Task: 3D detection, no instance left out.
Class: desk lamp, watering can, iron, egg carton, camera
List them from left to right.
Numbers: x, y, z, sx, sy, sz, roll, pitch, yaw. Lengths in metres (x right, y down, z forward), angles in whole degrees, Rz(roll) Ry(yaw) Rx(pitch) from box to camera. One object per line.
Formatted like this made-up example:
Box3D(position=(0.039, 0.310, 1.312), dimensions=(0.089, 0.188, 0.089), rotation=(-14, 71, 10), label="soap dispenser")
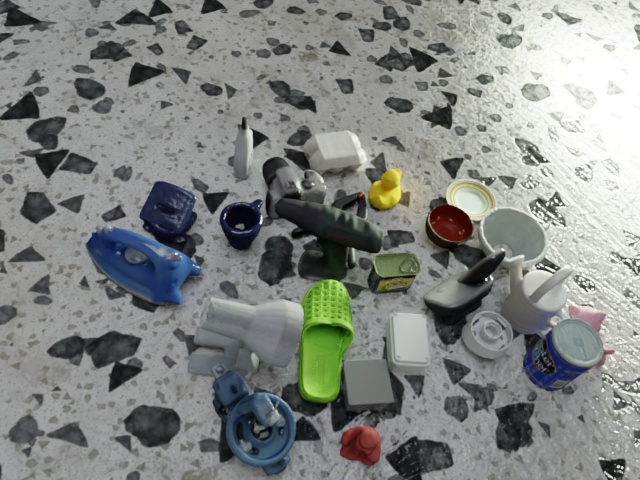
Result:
Box3D(position=(-0.376, 0.026, 1.161), dimensions=(0.258, 0.141, 0.119), rotation=(23, 56, 6), label="iron")
Box3D(position=(-0.140, 0.180, 1.052), dimensions=(0.203, 0.213, 0.118), rotation=(8, 55, -4), label="desk lamp")
Box3D(position=(-0.071, -0.138, 1.348), dimensions=(0.143, 0.101, 0.136), rotation=(-15, 60, -19), label="camera")
Box3D(position=(0.036, -0.218, 1.439), dimensions=(0.150, 0.069, 0.107), rotation=(-12, 59, -17), label="egg carton")
Box3D(position=(0.461, 0.110, 1.211), dimensions=(0.172, 0.194, 0.101), rotation=(32, 57, 13), label="watering can")

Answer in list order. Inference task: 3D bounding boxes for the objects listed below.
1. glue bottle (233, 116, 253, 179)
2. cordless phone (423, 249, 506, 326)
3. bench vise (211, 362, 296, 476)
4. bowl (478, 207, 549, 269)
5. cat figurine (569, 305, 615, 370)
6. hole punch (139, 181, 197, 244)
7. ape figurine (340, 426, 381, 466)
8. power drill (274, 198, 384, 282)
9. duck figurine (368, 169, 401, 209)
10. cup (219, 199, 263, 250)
Box3D(position=(-0.178, -0.225, 1.344), dimensions=(0.037, 0.173, 0.078), rotation=(11, 55, -2), label="glue bottle")
Box3D(position=(0.309, 0.086, 1.208), dimensions=(0.148, 0.185, 0.094), rotation=(-30, 65, -26), label="cordless phone")
Box3D(position=(-0.128, 0.295, 0.972), dimensions=(0.207, 0.220, 0.122), rotation=(32, 57, 13), label="bench vise")
Box3D(position=(0.444, 0.008, 1.351), dimensions=(0.167, 0.075, 0.167), rotation=(5, 56, -6), label="bowl")
Box3D(position=(0.573, 0.198, 1.218), dimensions=(0.067, 0.118, 0.127), rotation=(-17, 61, -20), label="cat figurine")
Box3D(position=(-0.331, -0.061, 1.258), dimensions=(0.108, 0.091, 0.101), rotation=(22, 55, 6), label="hole punch")
Box3D(position=(0.081, 0.367, 1.036), dimensions=(0.076, 0.092, 0.077), rotation=(-28, 65, -25), label="ape figurine")
Box3D(position=(0.011, 0.004, 1.199), dimensions=(0.229, 0.208, 0.075), rotation=(10, 55, -2), label="power drill")
Box3D(position=(0.164, -0.131, 1.391), dimensions=(0.077, 0.086, 0.105), rotation=(33, 57, 13), label="duck figurine")
Box3D(position=(-0.167, -0.031, 1.263), dimensions=(0.091, 0.095, 0.118), rotation=(31, 57, 12), label="cup")
